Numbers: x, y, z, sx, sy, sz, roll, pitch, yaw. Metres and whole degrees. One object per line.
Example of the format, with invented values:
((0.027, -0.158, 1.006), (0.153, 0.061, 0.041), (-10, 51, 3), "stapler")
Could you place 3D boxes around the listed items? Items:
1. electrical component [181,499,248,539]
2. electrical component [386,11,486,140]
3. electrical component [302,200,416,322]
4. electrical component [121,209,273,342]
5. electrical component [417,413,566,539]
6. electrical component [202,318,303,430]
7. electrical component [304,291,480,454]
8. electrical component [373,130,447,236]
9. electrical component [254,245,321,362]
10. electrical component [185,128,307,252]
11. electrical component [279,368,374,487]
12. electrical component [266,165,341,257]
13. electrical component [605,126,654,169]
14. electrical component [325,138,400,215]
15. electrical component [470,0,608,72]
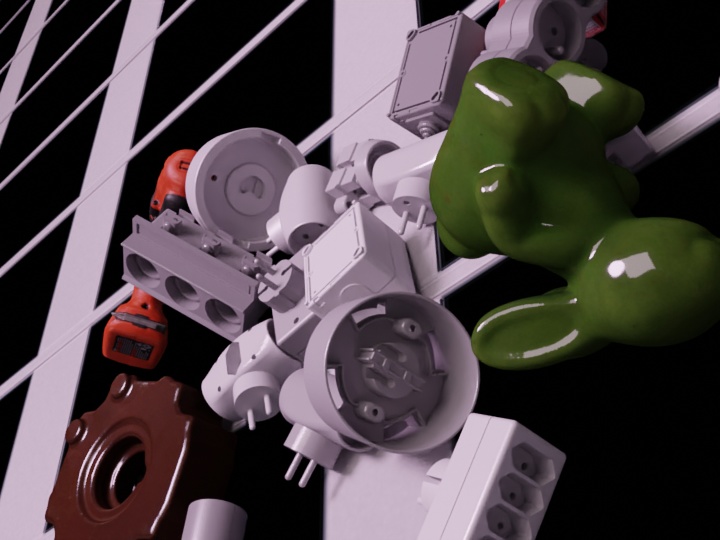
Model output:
((-0.107, 0.206, 0.751), (0.043, 0.043, 0.081), (-28, 40, 37), "electrical component")
((0.068, -0.140, 0.836), (0.062, 0.061, 0.096), (-9, 61, 50), "electrical component")
((0.000, 0.000, 0.795), (0.062, 0.061, 0.096), (-43, 25, 19), "electrical component")
((-0.132, 0.002, 0.905), (0.063, 0.121, 0.078), (-49, -19, -40), "electrical component")
((0.060, 0.126, 0.597), (0.076, 0.047, 0.083), (1, 61, 54), "electrical component")
((-0.080, 0.089, 0.828), (0.077, 0.043, 0.079), (-43, 33, 19), "electrical component")
((0.017, 0.063, 0.673), (0.064, 0.099, 0.099), (-5, 56, 60), "electrical component")
((0.046, -0.061, 0.801), (0.077, 0.043, 0.079), (-16, 48, 46), "electrical component")
((-0.052, 0.017, 0.827), (0.047, 0.076, 0.083), (-41, 33, 19), "electrical component")
((-0.104, -0.073, 0.962), (0.108, 0.108, 0.060), (-59, 25, -6), "electrical component")
((-0.027, 0.110, 0.735), (0.077, 0.043, 0.079), (10, 68, 56), "electrical component")
((-0.052, -0.039, 0.913), (0.079, 0.044, 0.077), (-37, 35, 27), "electrical component")
((0.142, -0.082, 0.677), (0.057, 0.058, 0.078), (-40, 34, 19), "electrical component")
((0.008, -0.078, 0.870), (0.055, 0.048, 0.066), (-15, 48, 57), "electrical component")
((0.111, -0.159, 0.736), (0.074, 0.052, 0.138), (6, 66, 56), "electrical component")
